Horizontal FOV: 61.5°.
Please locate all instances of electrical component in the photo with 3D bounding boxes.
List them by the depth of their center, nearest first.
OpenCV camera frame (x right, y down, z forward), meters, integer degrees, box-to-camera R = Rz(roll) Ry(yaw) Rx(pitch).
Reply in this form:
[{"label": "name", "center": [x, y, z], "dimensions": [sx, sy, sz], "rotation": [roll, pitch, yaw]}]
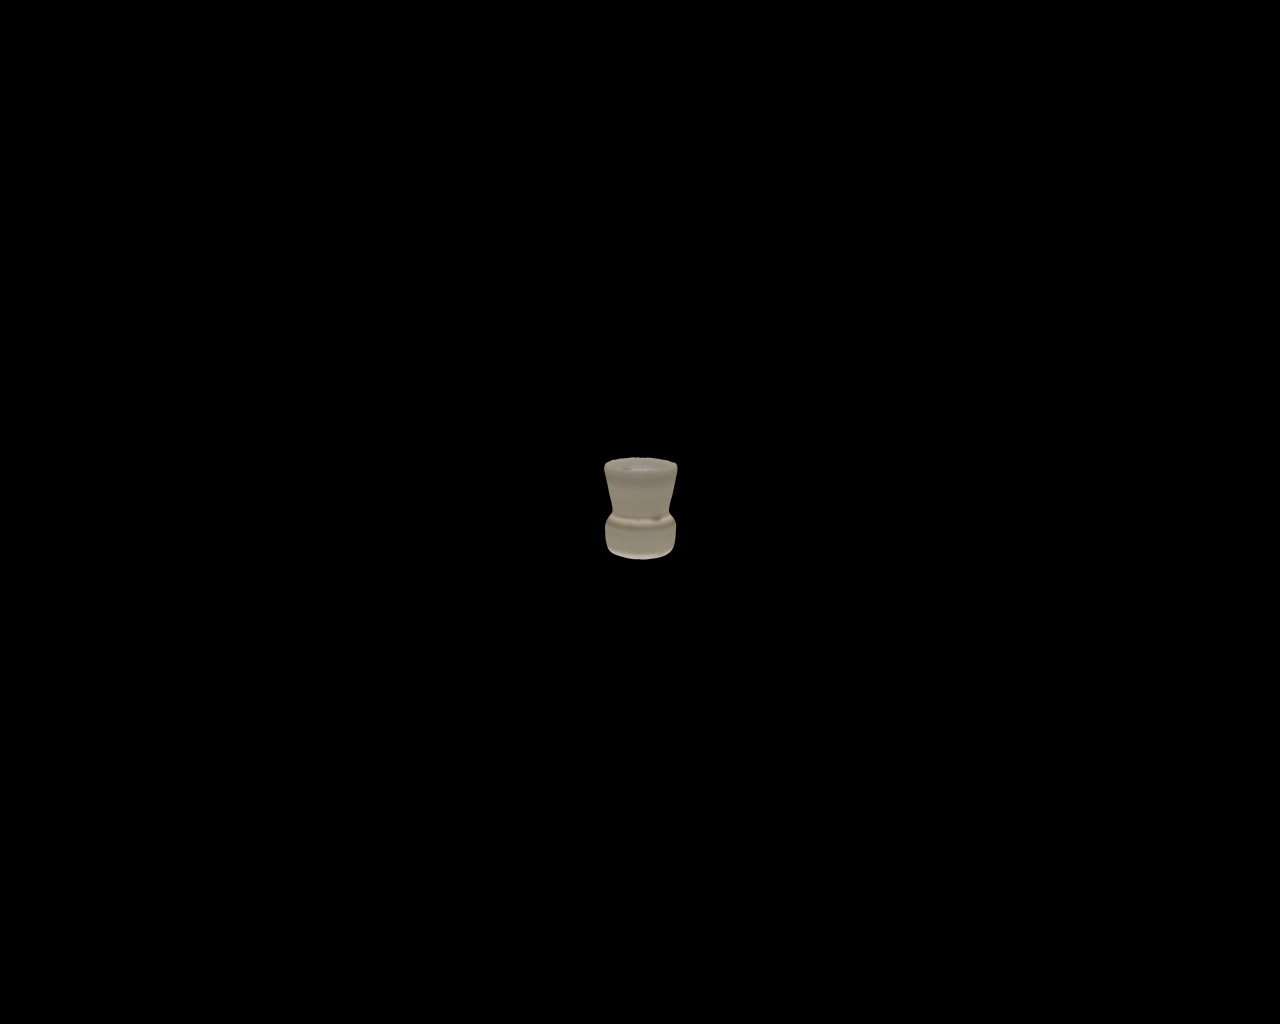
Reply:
[{"label": "electrical component", "center": [0.001, -0.003, 0.650], "dimensions": [0.045, 0.055, 0.045], "rotation": [0, 14, 0]}]
